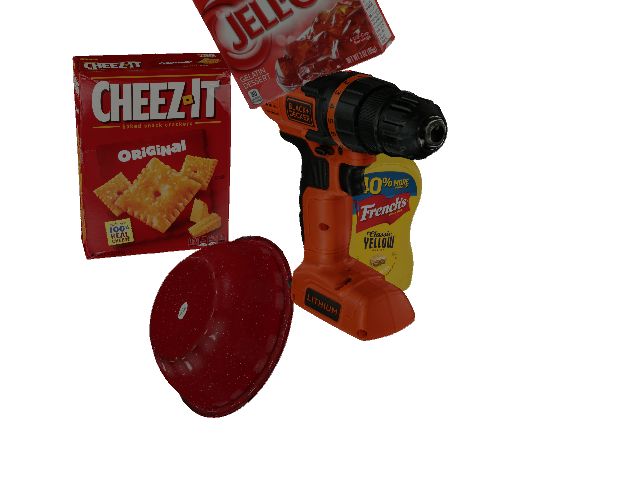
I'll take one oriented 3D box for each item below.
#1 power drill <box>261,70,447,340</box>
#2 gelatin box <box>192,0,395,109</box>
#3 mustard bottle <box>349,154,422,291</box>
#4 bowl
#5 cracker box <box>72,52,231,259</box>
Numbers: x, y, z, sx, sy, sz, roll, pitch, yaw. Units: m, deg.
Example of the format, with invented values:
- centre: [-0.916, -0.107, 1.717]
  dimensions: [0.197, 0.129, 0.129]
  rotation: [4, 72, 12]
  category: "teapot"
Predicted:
- centre: [0.026, -0.028, 0.761]
  dimensions: [0.057, 0.188, 0.185]
  rotation: [-16, 24, -30]
  category: "power drill"
- centre: [-0.016, -0.120, 0.573]
  dimensions: [0.089, 0.073, 0.030]
  rotation: [-19, 20, 28]
  category: "gelatin box"
- centre: [0.054, -0.039, 1.081]
  dimensions: [0.096, 0.192, 0.058]
  rotation: [-2, 22, -18]
  category: "mustard bottle"
- centre: [-0.095, 0.065, 0.898]
  dimensions: [0.055, 0.162, 0.162]
  rotation: [23, -15, -38]
  category: "bowl"
- centre: [-0.183, -0.092, 1.170]
  dimensions: [0.164, 0.214, 0.072]
  rotation: [-5, 26, -17]
  category: "cracker box"
